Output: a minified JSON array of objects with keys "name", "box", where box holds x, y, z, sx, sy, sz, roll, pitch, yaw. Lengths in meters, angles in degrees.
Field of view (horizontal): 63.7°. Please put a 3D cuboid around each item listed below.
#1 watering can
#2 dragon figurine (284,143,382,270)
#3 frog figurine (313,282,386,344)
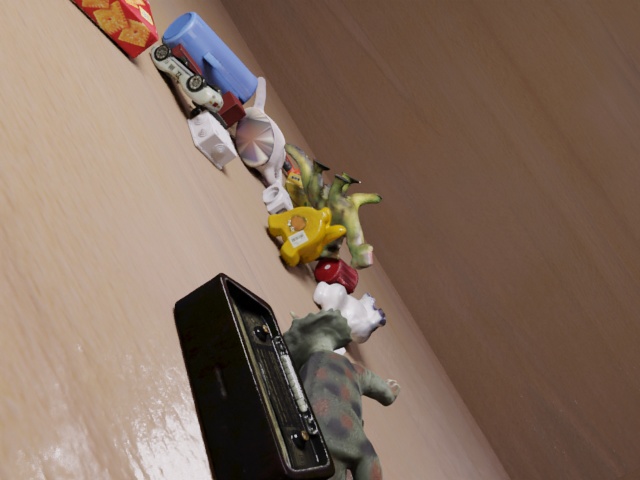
[{"name":"watering can","box":[-0.160,-0.300,1.389,0.224,0.104,0.349,18,60,-80]},{"name":"dragon figurine","box":[0.004,-0.065,1.284,0.122,0.240,0.416,7,23,-47]},{"name":"frog figurine","box":[0.052,0.167,1.184,0.159,0.120,0.141,14,39,-22]}]
